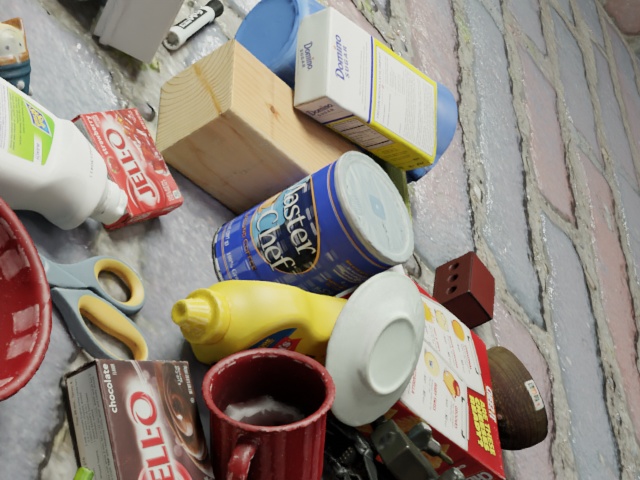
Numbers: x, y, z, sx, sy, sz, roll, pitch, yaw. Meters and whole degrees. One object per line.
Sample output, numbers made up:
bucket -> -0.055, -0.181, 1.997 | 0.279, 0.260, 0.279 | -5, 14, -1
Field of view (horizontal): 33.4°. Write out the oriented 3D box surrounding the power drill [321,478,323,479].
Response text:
power drill -> -0.015, 0.250, 0.759 | 0.184, 0.057, 0.187 | 54, 29, 1

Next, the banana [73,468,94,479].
banana -> -0.106, 0.232, 0.630 | 0.069, 0.037, 0.198 | -40, 107, -32

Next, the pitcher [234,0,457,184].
pitcher -> 0.021, -0.167, 1.130 | 0.242, 0.149, 0.145 | 29, 76, -41

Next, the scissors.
scissors -> -0.185, 0.011, 0.733 | 0.201, 0.016, 0.096 | 49, 29, -23

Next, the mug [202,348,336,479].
mug -> -0.040, 0.142, 0.748 | 0.117, 0.093, 0.081 | -64, 160, -58

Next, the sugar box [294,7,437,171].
sugar box -> 0.046, -0.138, 1.006 | 0.176, 0.048, 0.093 | 24, 62, -45

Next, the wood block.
wood block -> -0.042, -0.074, 0.969 | 0.205, 0.090, 0.091 | 38, 37, -38

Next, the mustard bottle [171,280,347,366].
mustard bottle -> -0.044, 0.069, 0.829 | 0.191, 0.096, 0.058 | 19, 52, -52

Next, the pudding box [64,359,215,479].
pudding box -> -0.117, 0.137, 0.709 | 0.089, 0.039, 0.113 | 12, 56, -56

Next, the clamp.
clamp -> 0.018, 0.171, 0.875 | 0.120, 0.039, 0.171 | 53, 2, 17

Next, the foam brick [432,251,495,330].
foam brick -> 0.167, 0.061, 1.236 | 0.051, 0.053, 0.078 | 48, 30, -23

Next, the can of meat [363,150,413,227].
can of meat -> 0.041, -0.037, 1.079 | 0.057, 0.084, 0.102 | 36, 37, -40

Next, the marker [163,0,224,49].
marker -> -0.120, -0.211, 1.034 | 0.020, 0.020, 0.121 | 55, 29, -13

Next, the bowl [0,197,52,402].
bowl -> -0.230, 0.028, 0.600 | 0.162, 0.055, 0.162 | 39, 35, -36

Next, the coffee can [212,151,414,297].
coffee can -> -0.006, 0.001, 0.907 | 0.102, 0.140, 0.103 | 39, 36, -36

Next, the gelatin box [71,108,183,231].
gelatin box -> -0.153, -0.057, 0.831 | 0.089, 0.030, 0.073 | 63, 28, 3

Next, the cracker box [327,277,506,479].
cracker box -> 0.085, 0.129, 1.021 | 0.213, 0.072, 0.164 | 40, 35, -37

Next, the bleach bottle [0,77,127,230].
bleach bottle -> -0.223, -0.064, 0.689 | 0.250, 0.068, 0.102 | 33, 40, -46
